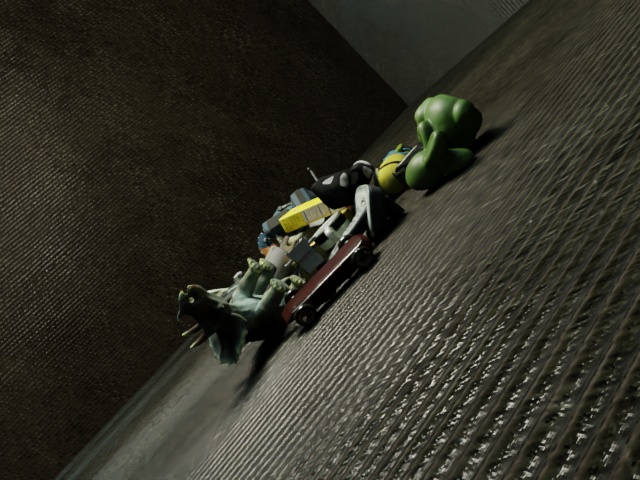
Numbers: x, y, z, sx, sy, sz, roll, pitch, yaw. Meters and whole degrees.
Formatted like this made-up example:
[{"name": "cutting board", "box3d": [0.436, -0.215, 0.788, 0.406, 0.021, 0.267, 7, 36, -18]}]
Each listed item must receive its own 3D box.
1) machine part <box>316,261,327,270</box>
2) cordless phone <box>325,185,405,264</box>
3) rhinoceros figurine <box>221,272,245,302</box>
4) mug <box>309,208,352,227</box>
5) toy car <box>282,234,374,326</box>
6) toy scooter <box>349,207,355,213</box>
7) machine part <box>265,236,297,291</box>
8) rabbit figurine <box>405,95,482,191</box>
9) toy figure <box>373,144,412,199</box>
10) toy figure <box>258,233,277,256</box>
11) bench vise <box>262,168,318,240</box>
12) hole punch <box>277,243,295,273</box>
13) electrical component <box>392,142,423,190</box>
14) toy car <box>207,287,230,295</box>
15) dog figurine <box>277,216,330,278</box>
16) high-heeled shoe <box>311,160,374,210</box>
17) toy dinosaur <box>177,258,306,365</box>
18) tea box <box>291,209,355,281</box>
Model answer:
[{"name": "machine part", "box3d": [0.008, 0.071, 1.057, 0.084, 0.039, 0.139, -27, 16, 47]}, {"name": "cordless phone", "box3d": [0.067, -0.014, 1.043, 0.184, 0.089, 0.146, -53, 7, -2]}, {"name": "rhinoceros figurine", "box3d": [-0.210, 0.137, 1.382, 0.112, 0.073, 0.190, -53, 10, 4]}, {"name": "mug", "box3d": [0.033, -0.046, 1.450, 0.107, 0.080, 0.109, -14, 59, 35]}, {"name": "toy car", "box3d": [0.015, 0.071, 0.929, 0.202, 0.053, 0.089, -47, 26, -1]}, {"name": "toy scooter", "box3d": [0.069, -0.091, 1.558, 0.135, 0.075, 0.184, -45, 11, 12]}, {"name": "machine part", "box3d": [-0.117, 0.104, 1.271, 0.243, 0.079, 0.079, -64, 10, -11]}, {"name": "rabbit figurine", "box3d": [0.222, -0.161, 0.965, 0.170, 0.121, 0.159, -63, 12, 6]}, {"name": "toy figure", "box3d": [0.185, -0.171, 1.272, 0.089, 0.082, 0.180, -41, 5, 44]}, {"name": "toy figure", "box3d": [-0.139, 0.047, 1.636, 0.058, 0.154, 0.064, -45, 7, -25]}, {"name": "bench vise", "box3d": [-0.056, -0.071, 1.592, 0.223, 0.129, 0.240, -43, -18, 0]}, {"name": "hole punch", "box3d": [-0.084, 0.069, 1.542, 0.142, 0.092, 0.115, -25, 49, 65]}, {"name": "electrical component", "box3d": [0.228, -0.177, 1.132, 0.115, 0.058, 0.134, -50, 8, -23]}, {"name": "toy car", "box3d": [-0.277, 0.177, 1.608, 0.202, 0.073, 0.056, -12, -9, -24]}, {"name": "dog figurine", "box3d": [-0.001, -0.001, 1.400, 0.190, 0.121, 0.172, -32, 8, -8]}, {"name": "high-heeled shoe", "box3d": [0.045, -0.136, 1.206, 0.249, 0.145, 0.086, -95, 27, -60]}, {"name": "toy dinosaur", "box3d": [-0.128, 0.143, 1.076, 0.192, 0.131, 0.404, -56, -16, 3]}, {"name": "tea box", "box3d": [0.017, 0.014, 1.227, 0.169, 0.068, 0.098, -48, 7, -15]}]
